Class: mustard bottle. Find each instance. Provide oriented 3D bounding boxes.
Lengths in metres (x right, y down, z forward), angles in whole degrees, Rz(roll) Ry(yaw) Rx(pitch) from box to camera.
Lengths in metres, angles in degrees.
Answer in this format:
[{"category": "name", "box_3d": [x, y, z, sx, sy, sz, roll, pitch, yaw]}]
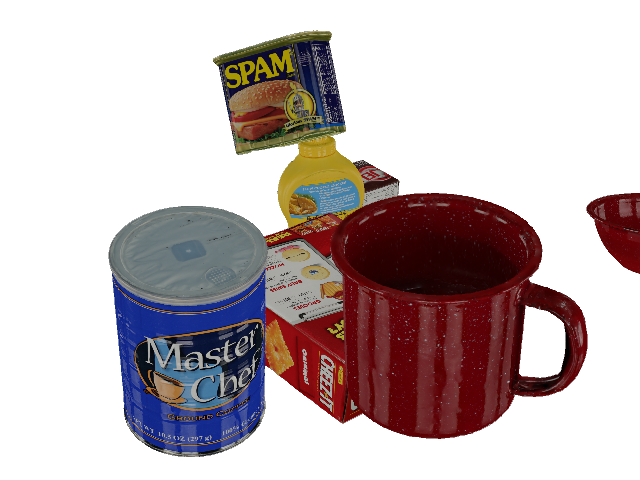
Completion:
[{"category": "mustard bottle", "box_3d": [0.002, -0.040, 1.188, 0.096, 0.192, 0.058, -9, 25, -9]}]

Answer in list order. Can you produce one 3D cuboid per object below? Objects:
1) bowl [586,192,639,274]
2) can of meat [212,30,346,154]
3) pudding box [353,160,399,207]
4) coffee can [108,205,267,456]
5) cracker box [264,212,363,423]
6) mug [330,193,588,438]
[{"category": "bowl", "box_3d": [0.342, -0.002, 1.049, 0.162, 0.055, 0.162, 0, 17, 0]}, {"category": "can of meat", "box_3d": [-0.033, -0.122, 0.894, 0.102, 0.084, 0.057, -10, 3, 32]}, {"category": "pudding box", "box_3d": [0.049, -0.079, 1.617, 0.113, 0.039, 0.090, -22, 35, -30]}, {"category": "coffee can", "box_3d": [-0.088, 0.062, 0.730, 0.103, 0.140, 0.103, 2, 35, -1]}, {"category": "cracker box", "box_3d": [0.013, 0.063, 0.975, 0.163, 0.072, 0.214, -20, 36, -35]}, {"category": "mug", "box_3d": [0.062, 0.038, 0.484, 0.117, 0.081, 0.093, 12, 33, 22]}]
